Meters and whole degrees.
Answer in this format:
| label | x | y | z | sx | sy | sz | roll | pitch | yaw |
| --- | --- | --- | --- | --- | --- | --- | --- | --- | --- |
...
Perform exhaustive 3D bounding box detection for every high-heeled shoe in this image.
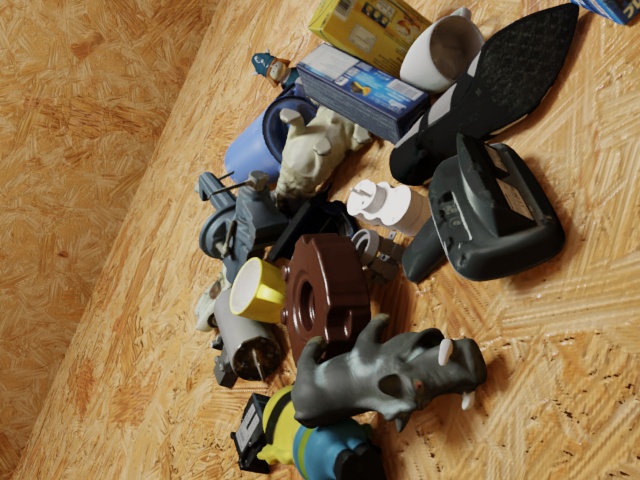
| label | x | y | z | sx | sy | sz | roll | pitch | yaw |
| --- | --- | --- | --- | --- | --- | --- | --- | --- | --- |
| high-heeled shoe | 0.180 | -0.155 | 0.615 | 0.249 | 0.086 | 0.145 | -41 | 0 | 7 |

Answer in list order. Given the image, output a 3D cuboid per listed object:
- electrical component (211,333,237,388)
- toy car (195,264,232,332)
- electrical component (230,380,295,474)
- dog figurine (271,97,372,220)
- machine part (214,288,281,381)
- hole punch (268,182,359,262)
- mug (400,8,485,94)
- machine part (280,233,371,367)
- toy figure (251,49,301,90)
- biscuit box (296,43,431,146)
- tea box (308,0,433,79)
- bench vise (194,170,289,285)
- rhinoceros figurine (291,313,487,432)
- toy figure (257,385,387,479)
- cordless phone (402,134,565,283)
| label | x | y | z | sx | sy | sz | roll | pitch | yaw |
| --- | --- | --- | --- | --- | --- | --- | --- | --- | --- |
| electrical component | -0.159 | 0.200 | 0.907 | 0.078 | 0.045 | 0.102 | -58 | 28 | 10 |
| toy car | -0.177 | 0.086 | 1.019 | 0.201 | 0.056 | 0.074 | -57 | 28 | 15 |
| electrical component | -0.068 | 0.241 | 0.716 | 0.119 | 0.047 | 0.075 | -60 | 29 | 13 |
| dog figurine | 0.002 | -0.130 | 0.866 | 0.121 | 0.172 | 0.190 | 56 | 152 | 24 |
| machine part | -0.118 | 0.144 | 0.849 | 0.079 | 0.079 | 0.243 | -60 | 29 | 9 |
| hole punch | -0.002 | -0.002 | 0.776 | 0.142 | 0.092 | 0.116 | -57 | -1 | 20 |
| mug | 0.151 | -0.240 | 0.692 | 0.107 | 0.081 | 0.109 | -3 | 70 | 70 |
| machine part | 0.002 | 0.079 | 0.649 | 0.179 | 0.056 | 0.179 | -179 | 90 | -69 |
| toy figure | -0.061 | -0.314 | 1.037 | 0.058 | 0.154 | 0.064 | -15 | 54 | 59 |
| biscuit box | 0.058 | -0.197 | 0.730 | 0.059 | 0.062 | 0.203 | -43 | 56 | -13 |
| tea box | 0.081 | -0.294 | 0.759 | 0.098 | 0.169 | 0.068 | -58 | 29 | 10 |
| bench vise | -0.151 | -0.047 | 0.903 | 0.241 | 0.129 | 0.223 | 47 | 148 | 36 |
| rhinoceros figurine | 0.059 | 0.127 | 0.509 | 0.190 | 0.073 | 0.112 | -18 | 17 | 20 |
| toy figure | 0.000 | 0.214 | 0.581 | 0.180 | 0.082 | 0.089 | -6 | 64 | 61 |
| cordless phone | 0.138 | 0.002 | 0.539 | 0.147 | 0.089 | 0.184 | -97 | 30 | -44 |
